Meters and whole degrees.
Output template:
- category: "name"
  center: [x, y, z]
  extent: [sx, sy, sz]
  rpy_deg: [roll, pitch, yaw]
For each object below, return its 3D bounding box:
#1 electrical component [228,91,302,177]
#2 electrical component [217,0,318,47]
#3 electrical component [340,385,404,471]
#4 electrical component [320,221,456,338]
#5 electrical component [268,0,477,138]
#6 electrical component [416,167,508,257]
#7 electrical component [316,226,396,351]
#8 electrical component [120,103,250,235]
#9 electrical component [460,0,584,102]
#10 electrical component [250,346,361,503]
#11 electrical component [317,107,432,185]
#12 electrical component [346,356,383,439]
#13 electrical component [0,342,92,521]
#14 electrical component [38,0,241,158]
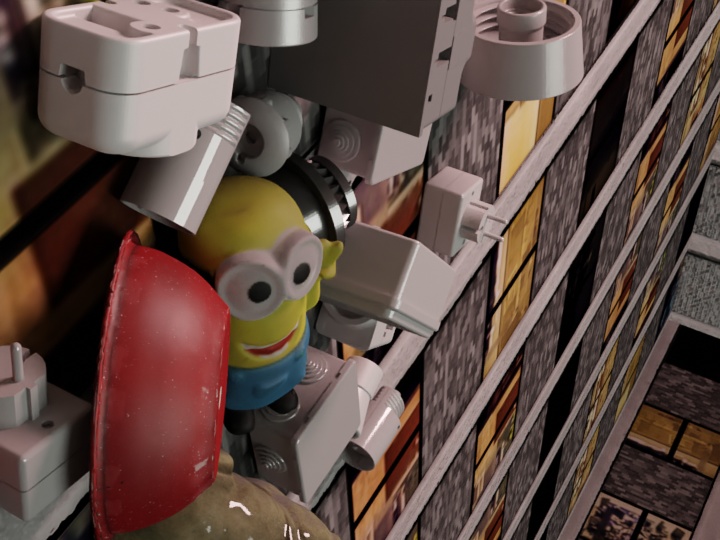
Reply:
- category: "electrical component"
  center: [-0.054, -0.086, 0.637]
  extent: [0.062, 0.048, 0.048]
  rpy_deg: [-50, 153, -58]
- category: "electrical component"
  center: [-0.049, -0.150, 0.574]
  extent: [0.055, 0.055, 0.047]
  rpy_deg: [-37, 139, -53]
- category: "electrical component"
  center: [0.015, 0.145, 1.015]
  extent: [0.081, 0.043, 0.043]
  rpy_deg: [-52, 153, -35]
- category: "electrical component"
  center: [0.000, 0.000, 0.756]
  extent: [0.056, 0.109, 0.109]
  rpy_deg: [-70, 159, -4]
- category: "electrical component"
  center: [0.015, -0.186, 0.620]
  extent: [0.060, 0.105, 0.186]
  rpy_deg: [-39, 145, -51]
- category: "electrical component"
  center: [0.099, -0.048, 0.988]
  extent: [0.047, 0.077, 0.065]
  rpy_deg: [-40, 145, -50]
- category: "electrical component"
  center: [0.005, 0.014, 0.859]
  extent: [0.056, 0.050, 0.089]
  rpy_deg: [-9, 118, -66]
- category: "electrical component"
  center: [-0.090, -0.064, 0.570]
  extent: [0.081, 0.043, 0.043]
  rpy_deg: [-66, 158, -7]
- category: "electrical component"
  center: [0.135, -0.193, 0.903]
  extent: [0.108, 0.108, 0.060]
  rpy_deg: [-47, 144, -43]
- category: "electrical component"
  center: [-0.043, 0.119, 0.845]
  extent: [0.099, 0.048, 0.099]
  rpy_deg: [-53, 154, -35]
- category: "electrical component"
  center: [0.015, -0.116, 0.764]
  extent: [0.100, 0.048, 0.099]
  rpy_deg: [-29, 136, -58]
- category: "electrical component"
  center: [-0.007, 0.108, 0.934]
  extent: [0.044, 0.044, 0.065]
  rpy_deg: [76, 36, -56]
- category: "electrical component"
  center: [-0.161, 0.060, 0.487]
  extent: [0.047, 0.066, 0.076]
  rpy_deg: [-41, 146, -49]
- category: "electrical component"
  center: [-0.102, -0.090, 0.502]
  extent: [0.095, 0.054, 0.059]
  rpy_deg: [-33, 140, -56]
